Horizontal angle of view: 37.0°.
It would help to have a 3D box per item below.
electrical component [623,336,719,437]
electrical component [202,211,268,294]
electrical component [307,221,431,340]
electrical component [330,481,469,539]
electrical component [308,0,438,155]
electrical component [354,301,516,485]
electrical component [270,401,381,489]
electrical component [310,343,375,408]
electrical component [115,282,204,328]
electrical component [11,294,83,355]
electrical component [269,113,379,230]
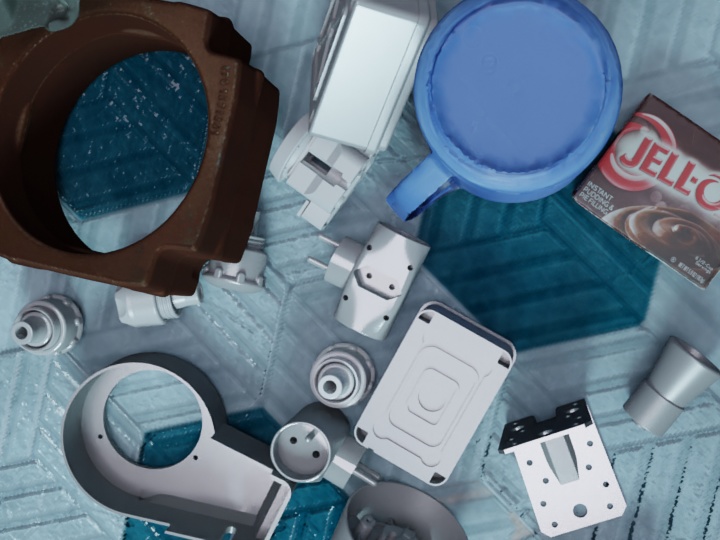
[{"bbox_3d":[0.218,0.085,0.760,0.044,0.044,0.065,37,103,5],"label":"electrical component"},{"bbox_3d":[-0.089,-0.015,0.804,0.048,0.048,0.062,12,89,9],"label":"electrical component"},{"bbox_3d":[0.000,0.000,0.789,0.079,0.043,0.077,26,98,7],"label":"electrical component"},{"bbox_3d":[0.026,0.204,0.774,0.099,0.099,0.064,31,104,6],"label":"electrical component"},{"bbox_3d":[0.006,-0.154,0.724,0.056,0.108,0.108,14,129,-12],"label":"electrical component"},{"bbox_3d":[0.055,0.088,0.778,0.078,0.057,0.113,29,98,6],"label":"electrical component"},{"bbox_3d":[-0.020,0.134,0.784,0.079,0.077,0.044,31,98,6],"label":"electrical component"},{"bbox_3d":[-0.016,0.080,0.788,0.048,0.062,0.048,1,94,10],"label":"electrical component"},{"bbox_3d":[-0.151,0.020,0.816,0.062,0.043,0.043,-7,93,8],"label":"electrical component"},{"bbox_3d":[-0.245,0.044,0.824,0.048,0.062,0.048,1,94,10],"label":"electrical component"},{"bbox_3d":[-0.028,-0.077,0.782,0.057,0.058,0.078,36,99,3],"label":"electrical component"}]
